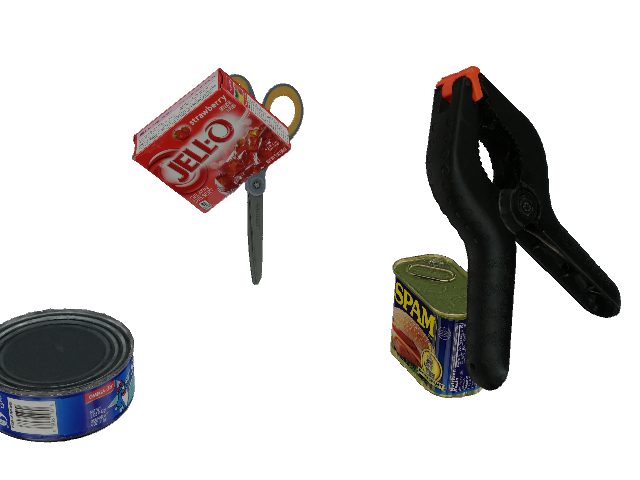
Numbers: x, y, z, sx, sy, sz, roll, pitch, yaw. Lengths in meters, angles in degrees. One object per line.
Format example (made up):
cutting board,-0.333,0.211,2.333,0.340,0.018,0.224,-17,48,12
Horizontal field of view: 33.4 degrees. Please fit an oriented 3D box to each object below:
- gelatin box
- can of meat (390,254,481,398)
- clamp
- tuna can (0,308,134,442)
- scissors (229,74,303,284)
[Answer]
gelatin box,-0.077,-0.069,0.757,0.089,0.030,0.073,-34,-52,22
can of meat,0.099,0.071,0.892,0.057,0.084,0.102,-10,28,-22
clamp,0.097,-0.007,0.586,0.120,0.171,0.039,-35,9,-40
tuna can,-0.145,0.073,0.586,0.086,0.034,0.086,2,27,-1
scissors,-0.048,-0.066,1.041,0.096,0.202,0.016,-17,7,-19
